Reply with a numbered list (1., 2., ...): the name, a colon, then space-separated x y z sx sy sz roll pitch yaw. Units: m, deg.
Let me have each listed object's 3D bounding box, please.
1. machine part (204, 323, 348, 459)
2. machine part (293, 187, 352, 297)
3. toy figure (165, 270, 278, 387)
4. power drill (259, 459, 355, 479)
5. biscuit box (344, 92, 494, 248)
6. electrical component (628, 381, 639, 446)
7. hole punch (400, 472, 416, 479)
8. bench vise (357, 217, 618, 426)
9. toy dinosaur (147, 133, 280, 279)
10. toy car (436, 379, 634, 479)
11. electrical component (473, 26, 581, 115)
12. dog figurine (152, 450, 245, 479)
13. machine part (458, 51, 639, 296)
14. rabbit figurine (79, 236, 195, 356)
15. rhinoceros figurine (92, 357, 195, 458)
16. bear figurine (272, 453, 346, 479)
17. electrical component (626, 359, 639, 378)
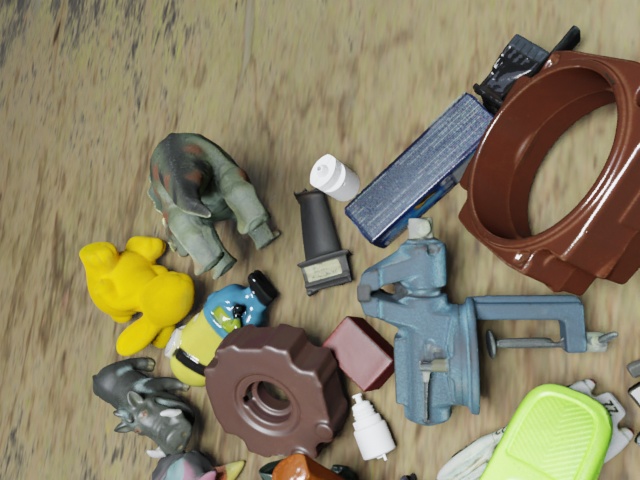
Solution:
1. machine part: -0.055 0.183 0.643 0.180 0.056 0.179 9 115 20
2. machine part: -0.001 -0.002 0.706 0.084 0.039 0.139 -23 73 29
3. toy figure: -0.132 0.121 0.720 0.180 0.082 0.089 -40 64 11
4. power drill: -0.031 0.370 0.625 0.232 0.086 0.207 -6 74 23
5. biscuit box: 0.123 -0.078 0.646 0.202 0.059 0.063 -43 67 12
6. electrical component: 0.330 0.154 0.486 0.102 0.045 0.078 -36 68 21
7. hole punch: 0.105 0.319 0.544 0.092 0.142 0.115 3 96 28
8. bench vise: 0.164 0.081 0.558 0.241 0.129 0.223 -2 83 13
9. toy dinosaur: -0.147 -0.061 0.645 0.131 0.404 0.192 -39 85 -14
10. toy car: 0.215 0.218 0.548 0.202 0.056 0.073 -38 67 15
11. electrical component: 0.234 -0.194 0.607 0.048 0.074 0.119 43 104 25
12. dog figurine: -0.168 0.379 0.676 0.192 0.108 0.219 42 97 26
13. machine part: 0.232 -0.068 0.510 0.201 0.087 0.202 -64 21 18
14. rabbit figurine: -0.248 0.079 0.755 0.173 0.122 0.162 8 93 32
15. rhinoceros figurine: -0.237 0.222 0.735 0.191 0.112 0.073 23 89 35
16. bear figurine: -0.051 0.311 0.541 0.196 0.131 0.120 -30 54 12
17. electrical component: 0.355 0.126 0.517 0.094 0.021 0.063 -30 68 19
